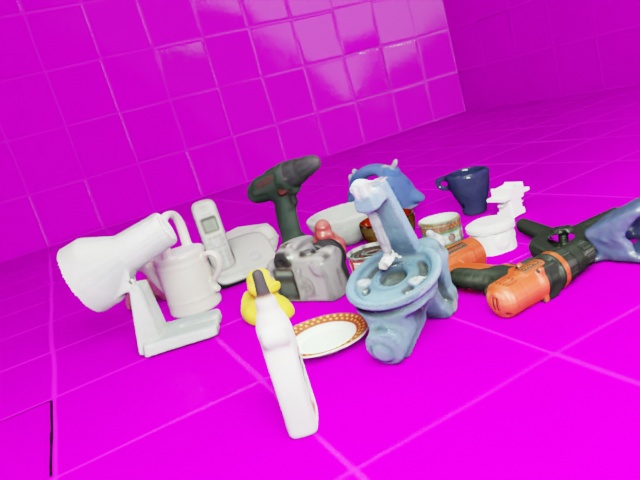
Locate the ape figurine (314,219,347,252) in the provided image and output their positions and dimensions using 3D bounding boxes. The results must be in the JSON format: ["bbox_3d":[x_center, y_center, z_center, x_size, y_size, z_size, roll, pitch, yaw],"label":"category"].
[{"bbox_3d":[0.010,0.004,1.136,0.077,0.092,0.076,-13,14,11],"label":"ape figurine"}]

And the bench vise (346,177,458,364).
[{"bbox_3d":[0.092,0.016,0.719,0.121,0.220,0.208,-11,14,18],"label":"bench vise"}]

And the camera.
[{"bbox_3d":[-0.004,0.037,1.000,0.142,0.101,0.137,-4,18,40],"label":"camera"}]

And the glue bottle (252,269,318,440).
[{"bbox_3d":[-0.041,0.111,0.588,0.037,0.173,0.078,-17,14,-4],"label":"glue bottle"}]

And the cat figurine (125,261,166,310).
[{"bbox_3d":[-0.363,0.076,1.214,0.067,0.118,0.128,-1,20,46],"label":"cat figurine"}]

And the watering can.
[{"bbox_3d":[-0.269,0.042,1.079,0.173,0.194,0.101,-16,14,-3],"label":"watering can"}]

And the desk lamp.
[{"bbox_3d":[-0.289,0.074,0.930,0.203,0.214,0.118,-17,14,-4],"label":"desk lamp"}]

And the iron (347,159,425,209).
[{"bbox_3d":[0.129,-0.124,1.410,0.119,0.141,0.257,-24,16,-31],"label":"iron"}]

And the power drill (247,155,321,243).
[{"bbox_3d":[-0.064,-0.080,1.309,0.228,0.208,0.076,-4,18,40],"label":"power drill"}]

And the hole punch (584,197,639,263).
[{"bbox_3d":[0.423,-0.023,0.783,0.109,0.091,0.100,-25,16,-33],"label":"hole punch"}]

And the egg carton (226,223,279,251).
[{"bbox_3d":[-0.176,0.008,1.380,0.149,0.069,0.107,-7,16,33],"label":"egg carton"}]

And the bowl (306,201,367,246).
[{"bbox_3d":[0.058,-0.030,1.256,0.167,0.075,0.167,-15,14,4],"label":"bowl"}]

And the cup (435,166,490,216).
[{"bbox_3d":[0.306,-0.099,1.211,0.117,0.095,0.092,-7,16,31],"label":"cup"}]

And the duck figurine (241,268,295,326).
[{"bbox_3d":[-0.095,0.088,0.932,0.078,0.086,0.104,-27,18,-39],"label":"duck figurine"}]

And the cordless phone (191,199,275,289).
[{"bbox_3d":[-0.182,-0.005,1.190,0.148,0.185,0.094,-22,15,-24],"label":"cordless phone"}]
